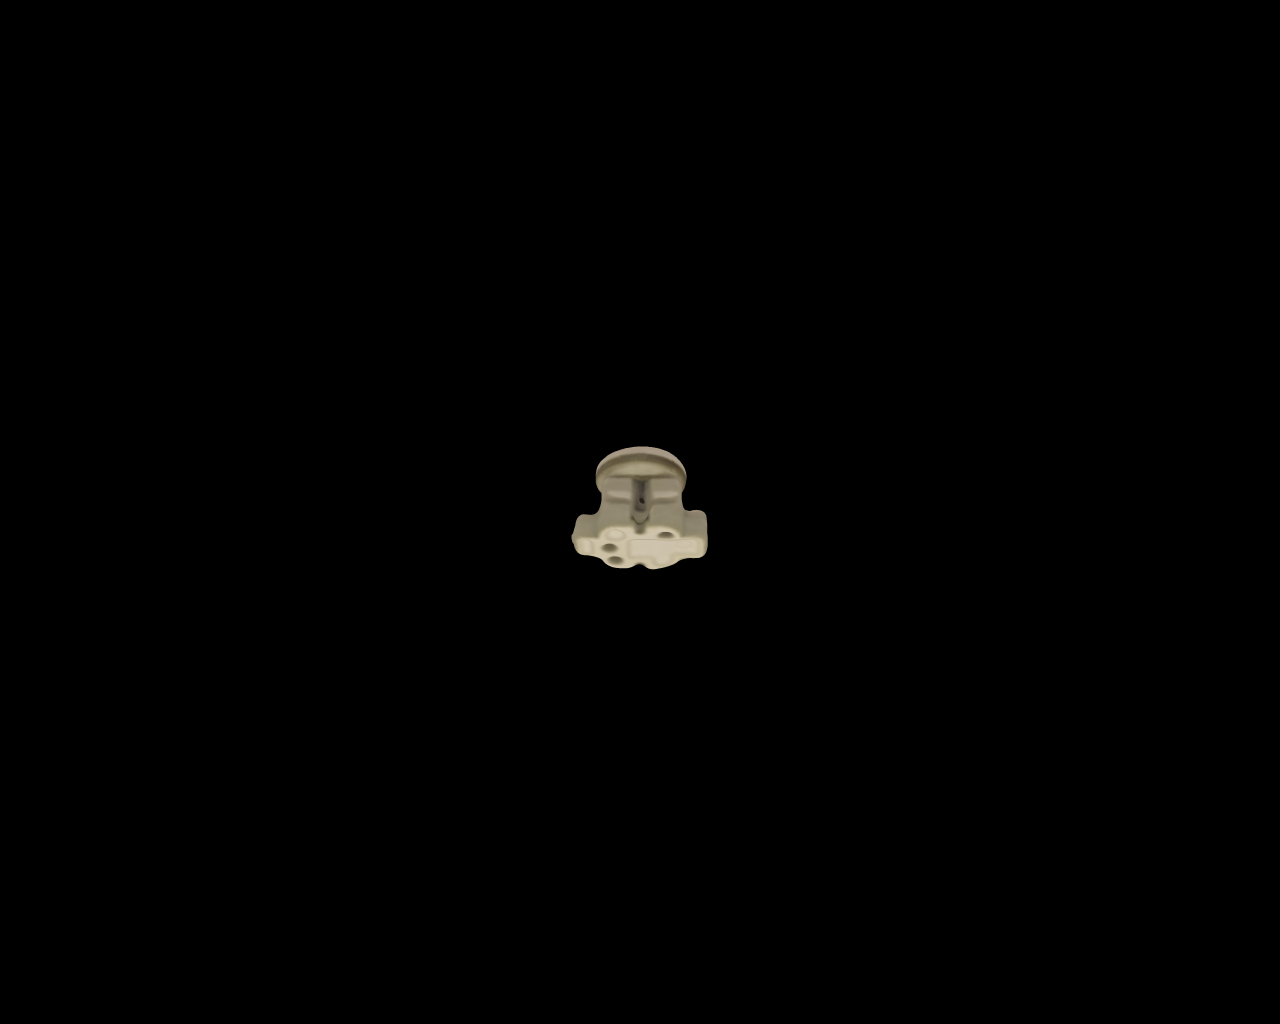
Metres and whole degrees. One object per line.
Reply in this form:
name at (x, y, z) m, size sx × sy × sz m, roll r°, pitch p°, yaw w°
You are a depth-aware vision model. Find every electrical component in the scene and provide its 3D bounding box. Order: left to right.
electrical component at (0.001, -0.003, 0.650) m, size 0.078 × 0.057 × 0.058 m, roll 0°, pitch -32°, yaw 0°
